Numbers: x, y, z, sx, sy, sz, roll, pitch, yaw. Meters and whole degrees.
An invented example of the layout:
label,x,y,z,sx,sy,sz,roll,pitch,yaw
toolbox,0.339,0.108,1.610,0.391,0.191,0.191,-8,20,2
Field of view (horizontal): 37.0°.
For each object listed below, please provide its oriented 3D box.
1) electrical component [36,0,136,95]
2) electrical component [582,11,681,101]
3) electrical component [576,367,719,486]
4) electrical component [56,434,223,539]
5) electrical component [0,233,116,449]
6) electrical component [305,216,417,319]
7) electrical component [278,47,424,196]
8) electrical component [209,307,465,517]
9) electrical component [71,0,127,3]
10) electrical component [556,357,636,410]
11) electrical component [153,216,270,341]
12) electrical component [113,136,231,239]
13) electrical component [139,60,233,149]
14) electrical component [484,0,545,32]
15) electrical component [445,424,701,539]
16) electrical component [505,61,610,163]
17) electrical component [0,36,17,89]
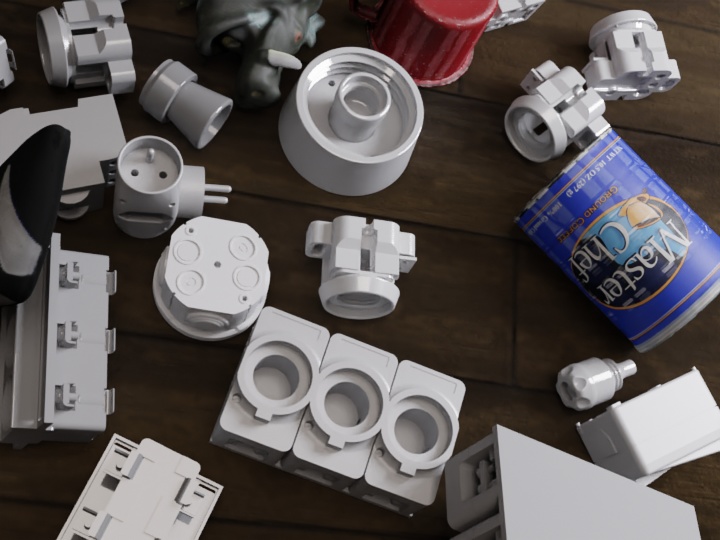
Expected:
label,x,y,z,sx,sy,sz,roll,pitch,yaw
electrical component,-0.202,-0.164,0.784,0.057,0.058,0.078,-11,72,-22
electrical component,0.225,-0.181,0.906,0.078,0.058,0.057,-4,73,-16
electrical component,0.220,0.117,0.785,0.096,0.061,0.061,-20,76,-21
electrical component,-0.145,0.170,0.665,0.079,0.063,0.121,27,65,-4
electrical component,-0.196,0.048,0.694,0.063,0.079,0.121,8,66,-29
electrical component,0.000,0.000,0.774,0.078,0.058,0.057,7,65,-12
electrical component,-0.004,-0.117,0.817,0.108,0.060,0.108,5,68,-13
electrical component,-0.014,0.096,0.730,0.150,0.061,0.089,22,65,-6
electrical component,-0.198,-0.243,0.818,0.080,0.051,0.080,5,68,-13
electrical component,0.179,0.081,0.803,0.061,0.035,0.035,-17,74,-23
electrical component,-0.102,0.005,0.747,0.080,0.051,0.080,5,68,-13
electrical component,-0.130,-0.055,0.749,0.079,0.077,0.043,3,68,-14
electrical component,-0.129,-0.123,0.794,0.055,0.045,0.045,36,65,1
electrical component,0.120,-0.238,0.907,0.066,0.048,0.055,-20,83,-22
electrical component,0.142,0.187,0.698,0.186,0.060,0.105,25,45,-27
electrical component,0.154,-0.122,0.864,0.057,0.058,0.078,-37,82,-27
electrical component,-0.279,-0.138,0.748,0.081,0.042,0.063,20,46,19
